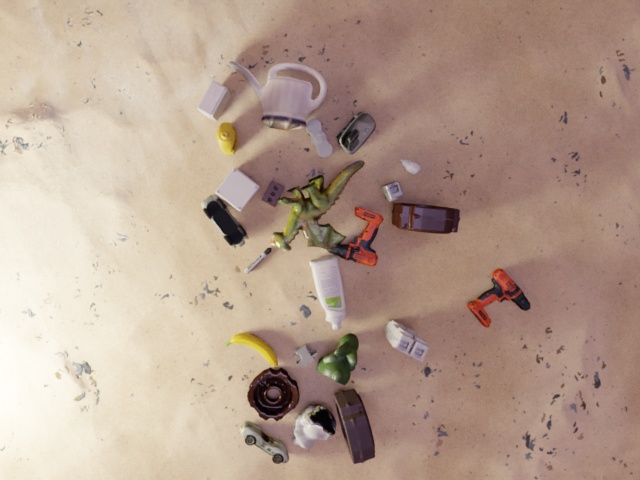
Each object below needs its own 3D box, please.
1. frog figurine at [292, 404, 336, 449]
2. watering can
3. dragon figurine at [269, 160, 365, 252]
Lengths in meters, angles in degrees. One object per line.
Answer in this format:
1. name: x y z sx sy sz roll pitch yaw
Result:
1. frog figurine: -0.023 0.654 1.786 0.137 0.126 0.156 21 127 -14
2. watering can: -0.150 -0.485 1.727 0.348 0.104 0.224 9 91 8
3. dragon figurine: 0.005 -0.088 1.746 0.410 0.123 0.241 -24 98 -2
